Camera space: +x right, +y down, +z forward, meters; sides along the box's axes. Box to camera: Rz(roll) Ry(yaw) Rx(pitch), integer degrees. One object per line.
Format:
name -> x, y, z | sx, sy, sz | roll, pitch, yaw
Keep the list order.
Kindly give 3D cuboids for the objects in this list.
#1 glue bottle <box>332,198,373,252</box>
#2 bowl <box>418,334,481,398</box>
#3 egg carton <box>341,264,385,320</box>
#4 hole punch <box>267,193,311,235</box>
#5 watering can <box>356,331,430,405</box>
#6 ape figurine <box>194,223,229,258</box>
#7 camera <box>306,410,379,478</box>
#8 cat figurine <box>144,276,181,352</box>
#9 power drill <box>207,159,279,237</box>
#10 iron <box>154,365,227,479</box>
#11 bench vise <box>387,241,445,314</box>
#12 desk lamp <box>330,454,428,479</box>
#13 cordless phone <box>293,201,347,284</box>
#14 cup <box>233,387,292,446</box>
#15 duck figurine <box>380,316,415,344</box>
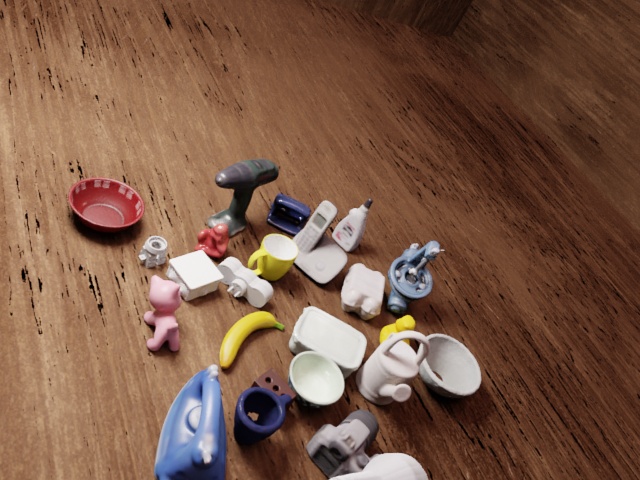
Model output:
glue bottle -> 0.098, -0.049, 1.549 | 0.078, 0.173, 0.037 | 43, 39, 16
bowl -> 0.293, 0.311, 1.359 | 0.168, 0.074, 0.167 | 19, 39, -16
egg carton -> 0.108, 0.127, 1.444 | 0.107, 0.069, 0.150 | 25, 38, -8
hole punch -> -0.079, -0.084, 1.536 | 0.109, 0.091, 0.101 | 26, 38, -7
watering can -> 0.165, 0.268, 1.222 | 0.101, 0.194, 0.172 | 5, 44, -30
ape figurine -> -0.241, -0.004, 1.335 | 0.076, 0.092, 0.077 | -14, 55, -43
camera -> 0.072, 0.393, 1.095 | 0.143, 0.100, 0.137 | 43, 39, 15
cat figurine -> -0.299, 0.136, 1.117 | 0.067, 0.117, 0.127 | 2, 46, -32
power drill -> -0.197, -0.108, 1.387 | 0.075, 0.208, 0.230 | 39, 38, 11
iron -> -0.200, 0.302, 0.978 | 0.119, 0.141, 0.258 | 16, 40, -19
bench vise -> 0.239, 0.059, 1.486 | 0.122, 0.219, 0.207 | 16, 40, -19
desk lamp -> 0.049, 0.440, 0.933 | 0.204, 0.213, 0.117 | 3, 45, -32
cordless phone -> 0.013, 0.005, 1.421 | 0.147, 0.185, 0.094 | 40, 38, 12
cup -> -0.111, 0.327, 1.049 | 0.118, 0.095, 0.091 | -14, 56, -43
duck figurine -> 0.195, 0.223, 1.382 | 0.077, 0.086, 0.105 | 36, 37, 7
